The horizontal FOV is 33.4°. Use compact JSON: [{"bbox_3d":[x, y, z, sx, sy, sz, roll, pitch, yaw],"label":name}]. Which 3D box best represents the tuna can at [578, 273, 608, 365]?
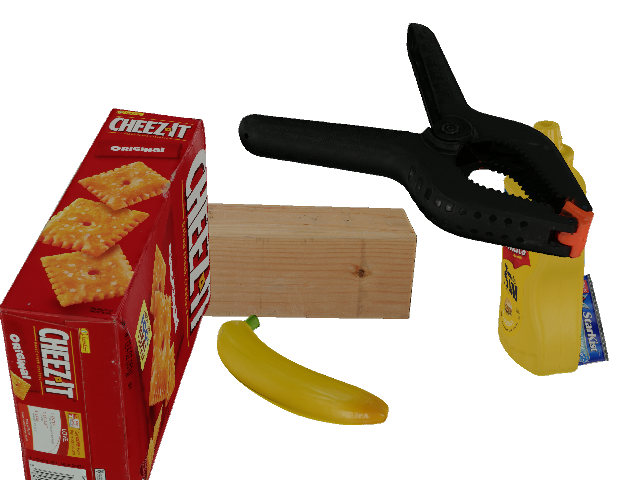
[{"bbox_3d":[0.253,0.077,1.032,0.034,0.086,0.086,-12,-3,13],"label":"tuna can"}]

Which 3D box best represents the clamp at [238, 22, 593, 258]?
[{"bbox_3d":[0.065,-0.051,0.635,0.164,0.036,0.210,-29,52,-25],"label":"clamp"}]

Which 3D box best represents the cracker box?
[{"bbox_3d":[-0.121,0.041,0.661,0.072,0.164,0.213,7,36,4],"label":"cracker box"}]

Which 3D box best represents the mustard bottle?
[{"bbox_3d":[0.170,0.001,0.820,0.058,0.192,0.096,-6,26,-5],"label":"mustard bottle"}]

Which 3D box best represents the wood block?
[{"bbox_3d":[-0.017,0.020,1.056,0.206,0.091,0.090,2,20,-6],"label":"wood block"}]

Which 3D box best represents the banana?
[{"bbox_3d":[-0.030,0.102,0.857,0.069,0.037,0.198,-22,32,-29],"label":"banana"}]
